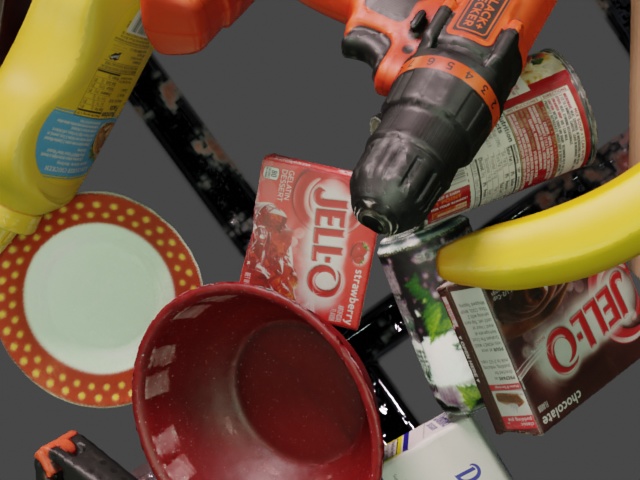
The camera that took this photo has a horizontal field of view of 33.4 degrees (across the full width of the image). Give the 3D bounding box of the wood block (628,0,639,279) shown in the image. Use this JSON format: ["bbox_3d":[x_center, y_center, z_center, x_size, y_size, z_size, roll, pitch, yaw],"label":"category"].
[{"bbox_3d":[0.214,-0.079,0.554,0.090,0.090,0.206,-1,98,5],"label":"wood block"}]

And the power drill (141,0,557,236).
[{"bbox_3d":[0.007,-0.101,0.534,0.188,0.057,0.184,24,60,16],"label":"power drill"}]

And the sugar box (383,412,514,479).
[{"bbox_3d":[0.034,0.179,0.632,0.176,0.048,0.093,-30,93,6],"label":"sugar box"}]

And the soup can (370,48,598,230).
[{"bbox_3d":[0.086,-0.053,0.569,0.102,0.068,0.068,-21,96,-7],"label":"soup can"}]

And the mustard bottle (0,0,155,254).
[{"bbox_3d":[-0.142,-0.077,0.584,0.058,0.096,0.192,31,100,9],"label":"mustard bottle"}]

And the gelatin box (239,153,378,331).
[{"bbox_3d":[-0.004,0.001,0.616,0.073,0.030,0.089,12,99,3],"label":"gelatin box"}]

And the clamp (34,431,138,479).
[{"bbox_3d":[-0.100,0.209,0.634,0.165,0.036,0.210,-23,92,32],"label":"clamp"}]

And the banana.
[{"bbox_3d":[0.147,-0.029,0.504,0.198,0.037,0.069,-42,83,9],"label":"banana"}]

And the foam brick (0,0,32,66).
[{"bbox_3d":[-0.197,-0.117,0.606,0.053,0.051,0.078,10,99,4],"label":"foam brick"}]

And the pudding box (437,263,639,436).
[{"bbox_3d":[0.125,0.041,0.576,0.113,0.039,0.090,-27,96,-34],"label":"pudding box"}]

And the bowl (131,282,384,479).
[{"bbox_3d":[-0.026,0.095,0.597,0.162,0.055,0.162,8,107,28],"label":"bowl"}]
